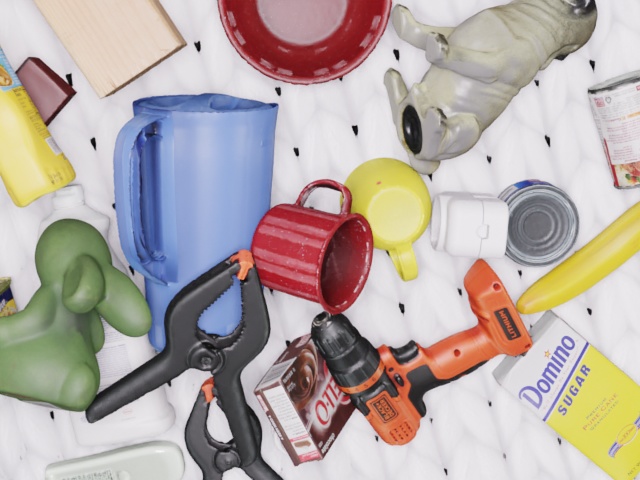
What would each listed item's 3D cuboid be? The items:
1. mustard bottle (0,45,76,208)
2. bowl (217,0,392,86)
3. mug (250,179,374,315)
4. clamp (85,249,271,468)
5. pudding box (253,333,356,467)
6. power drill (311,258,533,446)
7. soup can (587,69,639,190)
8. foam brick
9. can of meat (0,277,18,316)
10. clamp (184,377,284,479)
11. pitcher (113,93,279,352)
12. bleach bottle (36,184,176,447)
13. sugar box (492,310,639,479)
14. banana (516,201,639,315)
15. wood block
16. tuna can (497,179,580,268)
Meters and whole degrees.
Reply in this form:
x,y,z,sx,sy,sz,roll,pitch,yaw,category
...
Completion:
x,y,z,sx,sy,sz,roll,pitch,yaw,category
-0.284,-0.124,0.930,0.058,0.096,0.191,-27,100,3,mustard bottle
-0.015,-0.227,1.001,0.162,0.055,0.162,-1,100,-3,bowl
-0.006,0.001,0.969,0.082,0.093,0.117,15,92,31,mug
-0.112,0.102,0.950,0.164,0.036,0.210,12,112,-13,clamp
-0.011,0.152,1.040,0.039,0.113,0.090,-23,102,30,pudding box
0.100,0.099,1.041,0.187,0.057,0.184,-31,125,3,power drill
0.304,-0.108,1.033,0.068,0.068,0.102,-19,100,0,soup can
-0.276,-0.128,1.007,0.051,0.053,0.078,42,96,-9,foam brick
-0.320,0.090,1.019,0.057,0.102,0.084,-13,103,4,can of meat
-0.100,0.228,1.086,0.120,0.039,0.171,-25,95,-4,clamp
-0.114,-0.013,0.992,0.149,0.145,0.243,0,104,-9,pitcher
-0.214,0.069,1.041,0.102,0.068,0.251,-10,98,0,bleach bottle
0.272,0.162,1.090,0.176,0.048,0.093,39,96,-10,sugar box
0.277,0.010,1.056,0.198,0.069,0.037,-42,56,10,banana
-0.217,-0.241,0.972,0.091,0.090,0.206,-32,100,4,wood block
0.213,-0.016,1.061,0.086,0.034,0.086,0,100,-3,tuna can
